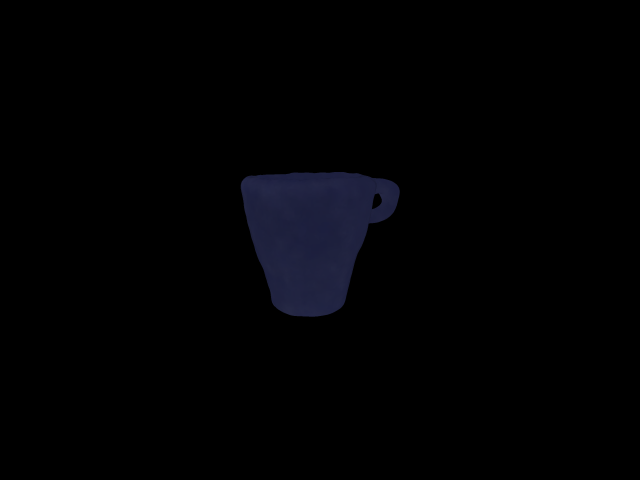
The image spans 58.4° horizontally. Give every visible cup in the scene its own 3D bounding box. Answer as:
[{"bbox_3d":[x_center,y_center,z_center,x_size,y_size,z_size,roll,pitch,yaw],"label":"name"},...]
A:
[{"bbox_3d":[0.004,0.001,0.400,0.118,0.095,0.091,-5,11,-28],"label":"cup"}]
